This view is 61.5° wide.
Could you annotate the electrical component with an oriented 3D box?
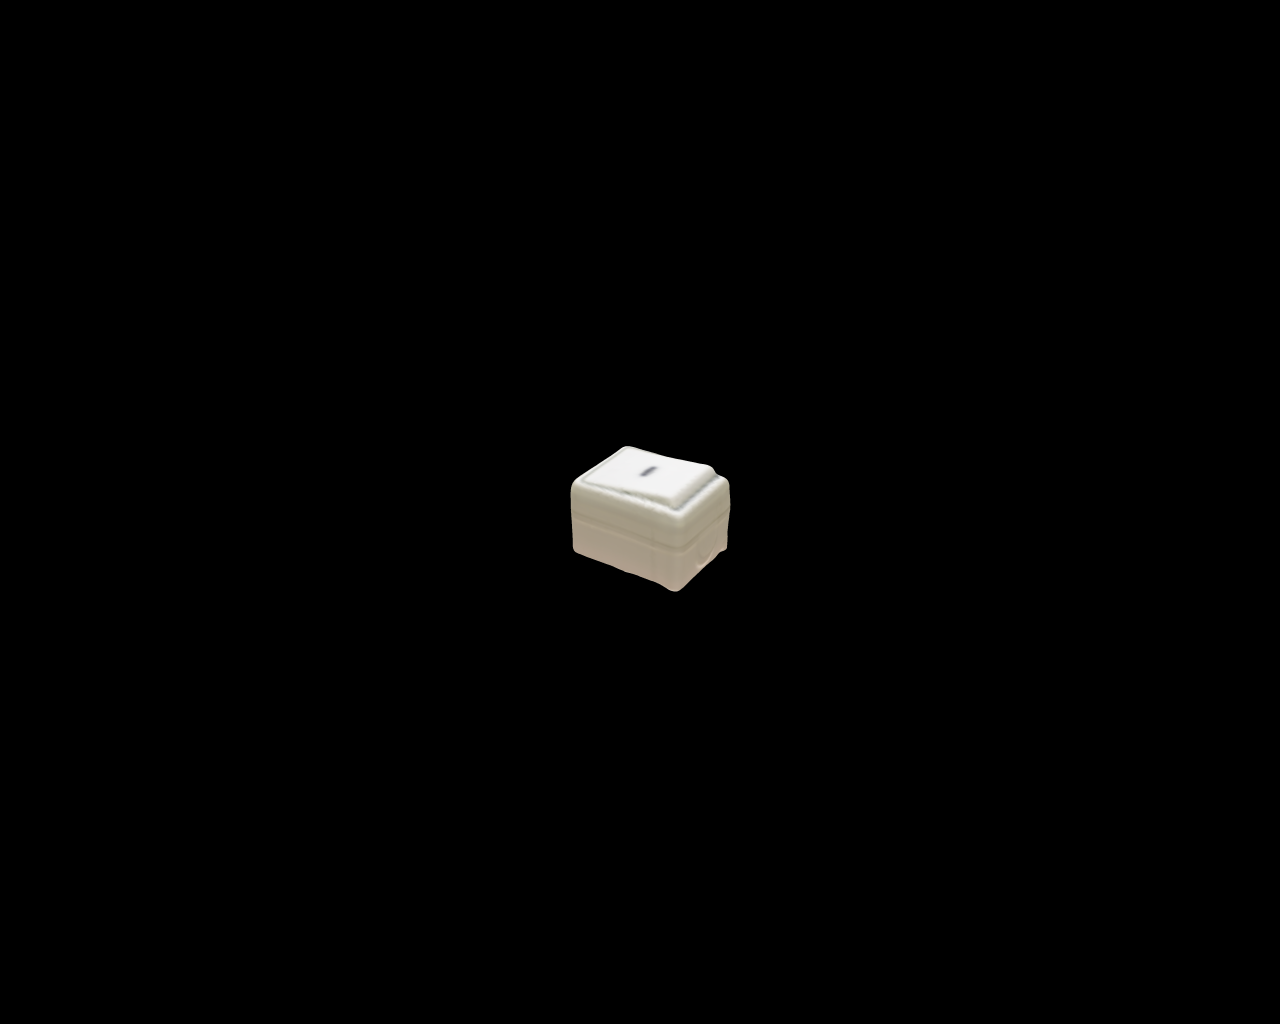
[{"bbox_3d":[0.001,-0.003,0.650,0.096,0.061,0.062,20,36,29],"label":"electrical component"}]
